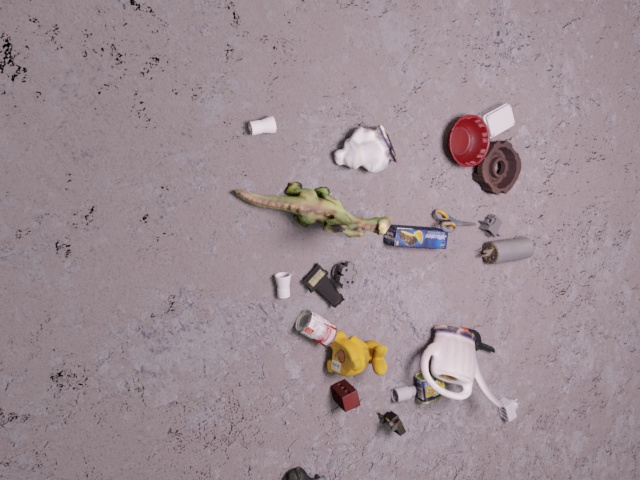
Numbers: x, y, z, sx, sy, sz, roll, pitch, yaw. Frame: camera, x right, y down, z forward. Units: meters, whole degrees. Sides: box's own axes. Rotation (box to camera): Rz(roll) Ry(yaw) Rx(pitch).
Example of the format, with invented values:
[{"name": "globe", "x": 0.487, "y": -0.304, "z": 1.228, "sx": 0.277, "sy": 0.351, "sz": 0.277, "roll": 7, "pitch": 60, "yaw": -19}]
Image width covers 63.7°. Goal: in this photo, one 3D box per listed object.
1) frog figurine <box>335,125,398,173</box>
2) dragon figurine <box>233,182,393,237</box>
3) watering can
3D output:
[{"name": "frog figurine", "x": 0.123, "y": -0.244, "z": 1.437, "sx": 0.158, "sy": 0.125, "sz": 0.135, "roll": -21, "pitch": 122, "yaw": 15}, {"name": "dragon figurine", "x": 0.004, "y": -0.066, "z": 1.312, "sx": 0.410, "sy": 0.245, "sz": 0.121, "roll": 5, "pitch": 102, "yaw": -30}, {"name": "watering can", "x": 0.458, "y": 0.402, "z": 1.647, "sx": 0.345, "sy": 0.103, "sz": 0.229, "roll": 23, "pitch": 63, "yaw": -23}]
